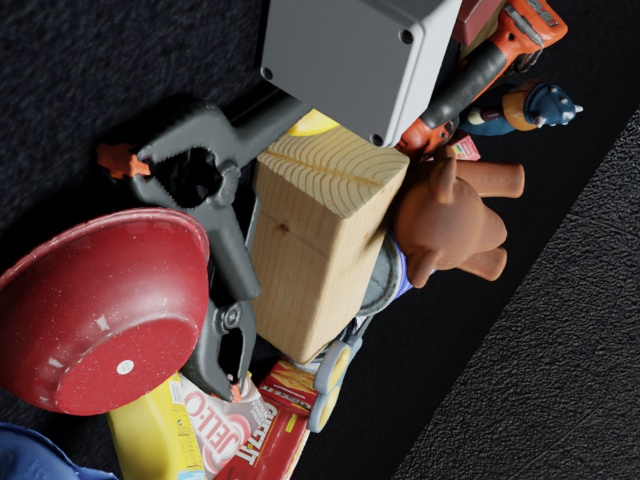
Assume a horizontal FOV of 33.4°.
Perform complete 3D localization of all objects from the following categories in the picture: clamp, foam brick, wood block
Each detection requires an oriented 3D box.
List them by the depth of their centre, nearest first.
[{"bbox_3d":[-0.067,-0.049,0.693,0.209,0.036,0.164,23,86,-64],"label":"clamp"},{"bbox_3d":[-0.086,0.052,0.793,0.120,0.039,0.171,-23,120,-46],"label":"clamp"},{"bbox_3d":[-0.006,0.002,0.897,0.090,0.091,0.206,-43,160,-35],"label":"wood block"},{"bbox_3d":[0.126,-0.217,0.908,0.078,0.053,0.051,-53,164,-3],"label":"foam brick"}]

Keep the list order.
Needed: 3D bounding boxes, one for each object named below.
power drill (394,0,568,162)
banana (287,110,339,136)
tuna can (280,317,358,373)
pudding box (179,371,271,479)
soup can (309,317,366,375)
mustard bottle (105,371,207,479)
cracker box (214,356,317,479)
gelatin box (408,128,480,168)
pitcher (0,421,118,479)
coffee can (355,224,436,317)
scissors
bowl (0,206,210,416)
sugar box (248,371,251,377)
[{"bbox_3d":[0.146,-0.151,1.013,0.188,0.057,0.184,-45,177,24],"label":"power drill"},{"bbox_3d":[0.039,-0.145,0.839,0.197,0.037,0.069,-52,146,-14],"label":"banana"},{"bbox_3d":[-0.004,0.089,1.086,0.086,0.086,0.034,-50,161,-17],"label":"tuna can"},{"bbox_3d":[-0.101,0.139,0.903,0.090,0.039,0.113,-47,127,-28],"label":"pudding box"},{"bbox_3d":[0.012,0.091,1.143,0.102,0.068,0.068,-60,166,-17],"label":"soup can"},{"bbox_3d":[-0.110,0.178,0.778,0.058,0.191,0.096,-20,166,2],"label":"mustard bottle"},{"bbox_3d":[-0.059,0.219,1.102,0.213,0.072,0.164,-19,132,-84],"label":"cracker box"},{"bbox_3d":[0.125,-0.085,1.115,0.073,0.030,0.089,-30,-171,7],"label":"gelatin box"},{"bbox_3d":[-0.205,0.212,0.714,0.243,0.149,0.145,88,25,-69],"label":"pitcher"},{"bbox_3d":[0.060,0.009,1.078,0.140,0.103,0.103,-27,148,-59],"label":"coffee can"},{"bbox_3d":[0.023,0.120,1.021,0.201,0.016,0.096,-28,136,-72],"label":"scissors"},{"bbox_3d":[-0.125,0.055,0.634,0.162,0.055,0.162,-27,152,-16],"label":"bowl"},{"bbox_3d":[-0.125,0.194,1.022,0.093,0.048,0.176,-40,157,-43],"label":"sugar box"}]
